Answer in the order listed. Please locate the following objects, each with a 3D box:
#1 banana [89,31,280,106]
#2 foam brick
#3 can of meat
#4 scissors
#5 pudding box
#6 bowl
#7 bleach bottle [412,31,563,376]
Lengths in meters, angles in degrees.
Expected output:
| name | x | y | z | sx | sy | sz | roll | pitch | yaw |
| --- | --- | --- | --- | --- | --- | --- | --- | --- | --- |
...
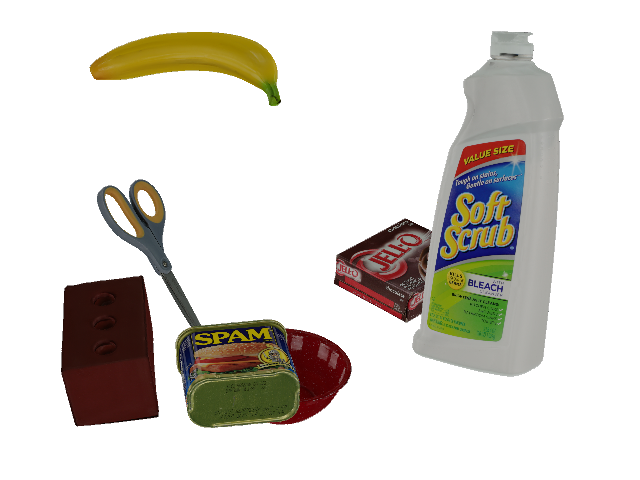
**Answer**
| name | x | y | z | sx | sy | sz | roll | pitch | yaw |
| --- | --- | --- | --- | --- | --- | --- | --- | --- | --- |
| banana | -0.120 | -0.170 | 1.009 | 0.198 | 0.037 | 0.069 | 9 | 45 | 19 |
| foam brick | -0.131 | 0.069 | 0.667 | 0.053 | 0.051 | 0.078 | -7 | 39 | -7 |
| can of meat | -0.072 | 0.117 | 0.935 | 0.102 | 0.057 | 0.084 | -4 | 27 | -11 |
| scissors | -0.175 | 0.012 | 1.208 | 0.016 | 0.201 | 0.096 | -27 | 19 | 36 |
| pudding box | 0.082 | 0.026 | 1.026 | 0.090 | 0.039 | 0.113 | 28 | 35 | 31 |
| bowl | -0.046 | 0.164 | 1.235 | 0.162 | 0.055 | 0.162 | 2 | 25 | -1 |
| bleach bottle | 0.128 | -0.030 | 0.806 | 0.103 | 0.251 | 0.067 | 11 | 15 | 35 |
